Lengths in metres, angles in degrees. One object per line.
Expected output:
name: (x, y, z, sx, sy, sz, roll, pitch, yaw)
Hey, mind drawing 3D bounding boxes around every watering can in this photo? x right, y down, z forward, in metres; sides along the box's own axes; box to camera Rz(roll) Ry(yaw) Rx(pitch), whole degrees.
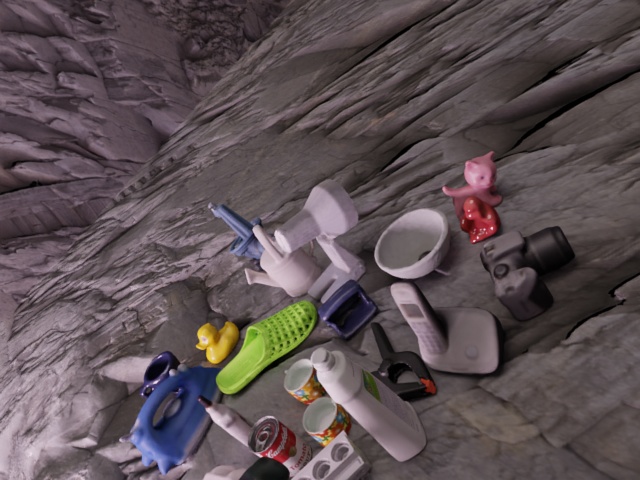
watering can: (-0.096, 0.044, 1.336, 0.173, 0.195, 0.100, -51, 33, -14)

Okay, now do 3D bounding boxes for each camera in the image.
camera: (0.348, 0.036, 0.952, 0.136, 0.101, 0.143, -29, 34, 20)

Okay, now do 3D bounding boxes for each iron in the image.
iron: (-0.314, 0.359, 1.240, 0.118, 0.142, 0.258, -5, 47, 45)

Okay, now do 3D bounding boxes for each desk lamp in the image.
desk lamp: (0.011, 0.004, 1.249, 0.203, 0.214, 0.117, -49, 32, -12)

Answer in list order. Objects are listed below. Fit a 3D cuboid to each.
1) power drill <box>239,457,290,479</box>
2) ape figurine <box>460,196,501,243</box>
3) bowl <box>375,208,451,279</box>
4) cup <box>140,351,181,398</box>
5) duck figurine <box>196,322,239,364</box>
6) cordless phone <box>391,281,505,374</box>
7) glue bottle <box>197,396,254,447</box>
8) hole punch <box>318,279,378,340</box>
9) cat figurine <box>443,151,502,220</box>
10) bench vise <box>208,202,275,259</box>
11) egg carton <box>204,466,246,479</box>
power drill: (-0.087, 0.446, 0.822, 0.075, 0.209, 0.230, -7, 46, 43)
ape figurine: (0.306, -0.047, 1.108, 0.076, 0.092, 0.077, -51, 33, -14)
bowl: (0.199, 0.019, 1.160, 0.167, 0.075, 0.167, -28, 34, 21)
cup: (-0.363, 0.338, 1.364, 0.091, 0.095, 0.118, 5, 55, 50)
duck figurine: (-0.252, 0.234, 1.380, 0.105, 0.086, 0.077, -52, 33, -16)
cordless phone: (0.201, 0.131, 0.914, 0.147, 0.185, 0.094, -9, 44, 41)
glue bottle: (-0.169, 0.339, 1.075, 0.037, 0.174, 0.077, -50, 33, -13)
hole punch: (0.044, 0.132, 1.175, 0.109, 0.091, 0.100, -44, 32, -3)
cat figurine: (0.311, -0.118, 1.164, 0.127, 0.118, 0.067, -29, 34, 20)
bench vise: (-0.180, -0.028, 1.492, 0.206, 0.220, 0.121, -11, 43, 40)
egg carton: (-0.176, 0.478, 1.014, 0.107, 0.070, 0.150, -9, 44, 41)
